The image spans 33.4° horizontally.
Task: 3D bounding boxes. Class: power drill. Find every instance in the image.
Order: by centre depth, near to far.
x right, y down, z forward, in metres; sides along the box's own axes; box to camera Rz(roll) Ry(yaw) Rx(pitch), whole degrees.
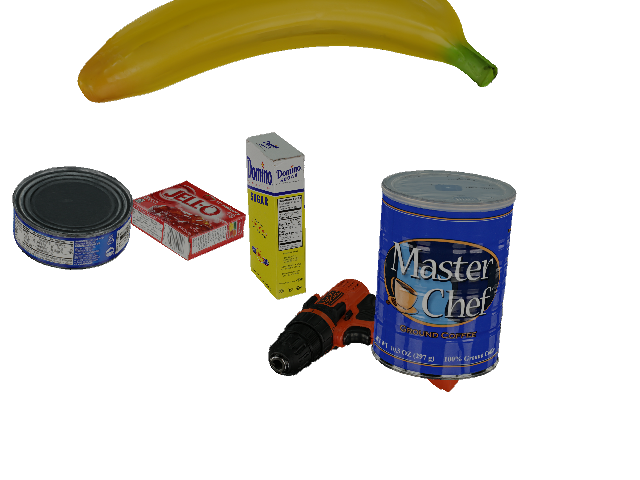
[{"bbox_3d":[0.059,0.102,1.110,0.188,0.057,0.184,11,28,25],"label":"power drill"}]

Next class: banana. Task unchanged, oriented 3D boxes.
[{"bbox_3d":[-0.017,-0.101,0.512,0.197,0.037,0.069,-5,45,-7],"label":"banana"}]

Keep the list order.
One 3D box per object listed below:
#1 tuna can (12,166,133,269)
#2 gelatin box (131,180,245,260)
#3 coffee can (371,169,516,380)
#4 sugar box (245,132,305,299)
[{"bbox_3d":[-0.181,-0.017,0.781,0.086,0.034,0.086,8,36,-6],"label":"tuna can"},{"bbox_3d":[-0.129,-0.022,1.032,0.089,0.030,0.073,30,37,33],"label":"gelatin box"},{"bbox_3d":[0.095,0.024,0.836,0.103,0.140,0.103,2,17,-1],"label":"coffee can"},{"bbox_3d":[-0.053,-0.029,1.259,0.048,0.176,0.093,-13,26,-21],"label":"sugar box"}]
